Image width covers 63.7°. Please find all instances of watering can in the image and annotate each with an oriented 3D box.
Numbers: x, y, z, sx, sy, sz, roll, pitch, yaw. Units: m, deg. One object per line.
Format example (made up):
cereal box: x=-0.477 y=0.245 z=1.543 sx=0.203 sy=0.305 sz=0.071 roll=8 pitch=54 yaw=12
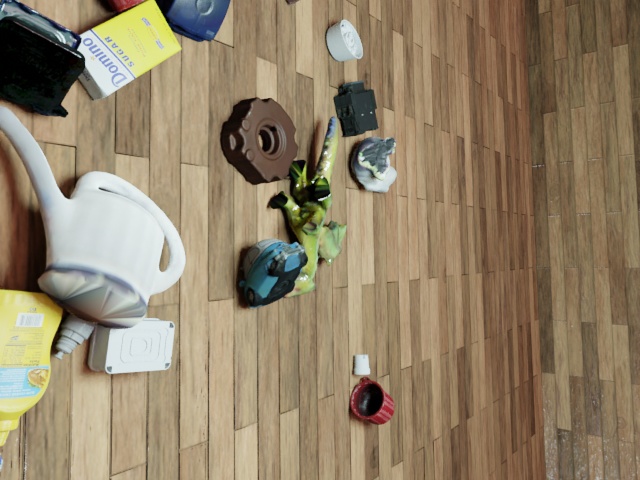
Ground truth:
watering can: x=-0.325 y=-0.013 z=0.714 sx=0.342 sy=0.103 sz=0.230 roll=41 pitch=36 yaw=-41

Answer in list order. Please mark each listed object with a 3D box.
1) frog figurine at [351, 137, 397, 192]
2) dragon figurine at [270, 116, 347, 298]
frog figurine: x=0.142 y=-0.191 z=1.352 sx=0.157 sy=0.123 sz=0.139 roll=80 pitch=8 yaw=-75
dragon figurine: x=0.004 y=-0.059 z=1.174 sx=0.418 sy=0.122 sz=0.237 roll=-66 pitch=151 yaw=-28
